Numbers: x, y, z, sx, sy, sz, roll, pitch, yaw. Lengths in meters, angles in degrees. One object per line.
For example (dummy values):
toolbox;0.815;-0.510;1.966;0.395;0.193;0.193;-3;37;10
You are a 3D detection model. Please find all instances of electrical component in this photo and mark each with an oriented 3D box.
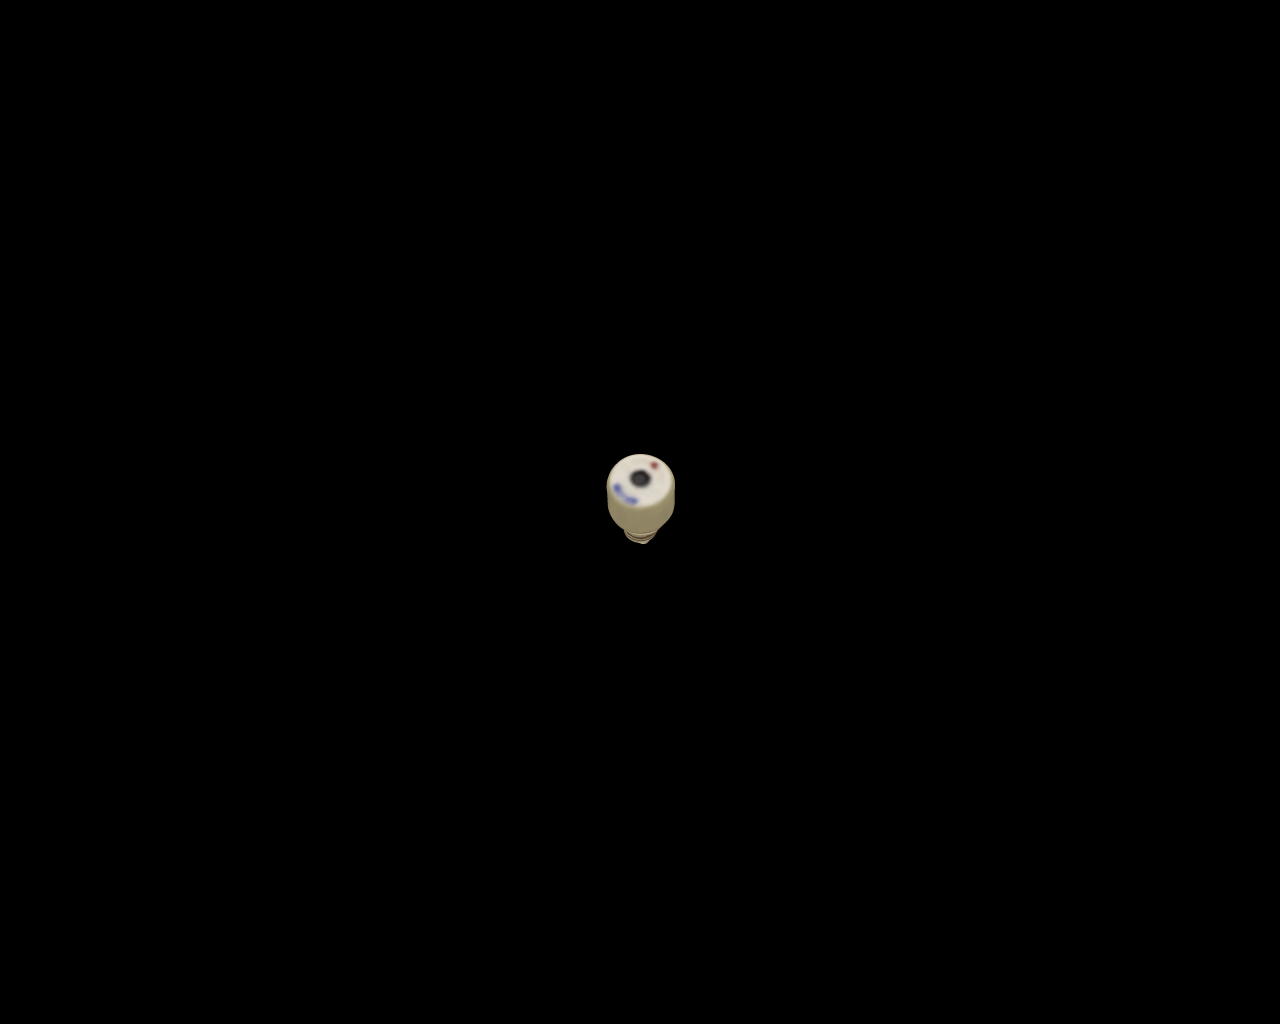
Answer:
electrical component;0.001;-0.003;0.650;0.040;0.040;0.078;0;-30;0
